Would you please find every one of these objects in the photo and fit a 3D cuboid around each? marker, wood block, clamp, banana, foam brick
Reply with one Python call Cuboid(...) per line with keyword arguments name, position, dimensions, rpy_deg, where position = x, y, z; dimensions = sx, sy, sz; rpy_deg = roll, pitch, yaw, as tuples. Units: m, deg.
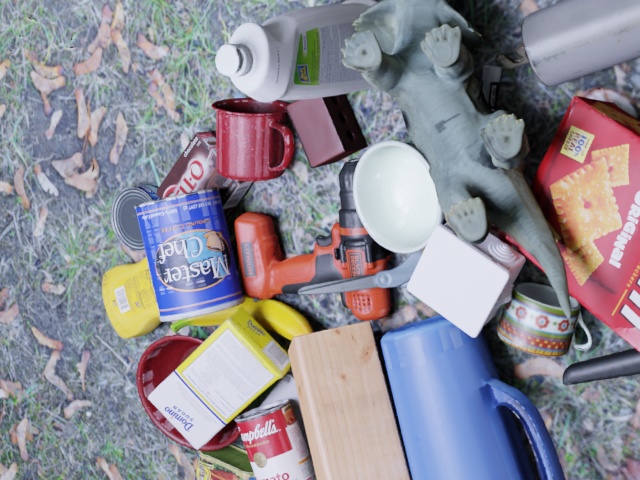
Cuboid(name="marker", position=(0.172, -0.121, 1.112), dimensions=(0.020, 0.020, 0.121), rpy_deg=(14, 107, 31))
Cuboid(name="wood block", position=(0.032, 0.206, 1.181), dimensions=(0.091, 0.090, 0.206), rpy_deg=(108, 149, -72))
Cuboid(name="clamp", position=(0.338, 0.113, 1.020), dimensions=(0.165, 0.036, 0.210), rpy_deg=(30, 123, 16))
Cuboid(name="banana", position=(-0.084, 0.097, 1.302), dimensions=(0.198, 0.069, 0.037), rpy_deg=(0, 136, 29))
Cuboid(name="foam brick", position=(0.008, -0.127, 1.201), dimensions=(0.051, 0.052, 0.078), rpy_deg=(-25, 87, 35))

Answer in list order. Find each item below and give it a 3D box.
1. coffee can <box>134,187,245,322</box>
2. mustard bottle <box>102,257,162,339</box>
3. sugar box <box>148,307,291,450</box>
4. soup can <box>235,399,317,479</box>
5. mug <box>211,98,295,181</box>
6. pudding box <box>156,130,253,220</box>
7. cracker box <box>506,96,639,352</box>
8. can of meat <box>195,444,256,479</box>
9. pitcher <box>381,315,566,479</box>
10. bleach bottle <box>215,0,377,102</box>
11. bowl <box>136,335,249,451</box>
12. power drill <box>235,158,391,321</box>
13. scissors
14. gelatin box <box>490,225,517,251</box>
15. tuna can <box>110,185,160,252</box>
Cuboid(name="coffee can", position=(-0.153, 0.017, 1.258), dimensions=(0.103, 0.102, 0.140), rpy_deg=(-11, 93, 35))
Cuboid(name="mustard bottle", position=(-0.196, 0.056, 1.370), dimensions=(0.192, 0.058, 0.096), rpy_deg=(-24, 77, 35))
Cuboid(name="sugar box", position=(-0.121, 0.168, 1.278), dimensions=(0.093, 0.048, 0.176), rpy_deg=(47, 124, 0))
Cuboid(name="soup can", position=(-0.050, 0.244, 1.236), dimensions=(0.069, 0.068, 0.102), rpy_deg=(-20, 89, 35))
Cuboid(name="mug", position=(-0.071, -0.114, 1.232), dimensions=(0.117, 0.093, 0.081), rpy_deg=(19, 115, 41))
Cuboid(name="pudding box", position=(-0.143, -0.065, 1.322), dimensions=(0.090, 0.039, 0.114), rpy_deg=(50, 122, 16))
Cuboid(name="cracker box", position=(0.287, -0.012, 0.986), dimensions=(0.214, 0.071, 0.164), rpy_deg=(47, 123, 43))
Cuboid(name="can of meat", position=(-0.114, 0.316, 1.371), dimensions=(0.102, 0.057, 0.084), rpy_deg=(16, 106, 30))
Cuboid(name="pitcher", position=(0.155, 0.200, 1.127), dimensions=(0.149, 0.145, 0.243), rpy_deg=(-16, 87, -1))
Cuboid(name="bleach bottle", position=(-0.018, -0.195, 1.083), dimensions=(0.068, 0.250, 0.102), rpy_deg=(2, 101, 33))
Cuboid(name="bowl", position=(-0.151, 0.185, 1.358), dimensions=(0.162, 0.055, 0.162), rpy_deg=(9, 113, 22))
Cuboid(name="power drill", position=(-0.008, 0.002, 1.234), dimensions=(0.188, 0.057, 0.184), rpy_deg=(-1, 99, 34))
Cuboid(name="scissors", position=(0.080, 0.024, 1.162), dimensions=(0.202, 0.016, 0.096), rpy_deg=(7, 91, 8))
Cuboid(name="gelatin box", position=(0.171, -0.007, 1.113), dimensions=(0.073, 0.030, 0.089), rpy_deg=(27, 95, 25))
Cuboid(name="tuna can", position=(-0.231, -0.029, 1.391), dimensions=(0.086, 0.033, 0.086), rpy_deg=(8, 104, 32))
